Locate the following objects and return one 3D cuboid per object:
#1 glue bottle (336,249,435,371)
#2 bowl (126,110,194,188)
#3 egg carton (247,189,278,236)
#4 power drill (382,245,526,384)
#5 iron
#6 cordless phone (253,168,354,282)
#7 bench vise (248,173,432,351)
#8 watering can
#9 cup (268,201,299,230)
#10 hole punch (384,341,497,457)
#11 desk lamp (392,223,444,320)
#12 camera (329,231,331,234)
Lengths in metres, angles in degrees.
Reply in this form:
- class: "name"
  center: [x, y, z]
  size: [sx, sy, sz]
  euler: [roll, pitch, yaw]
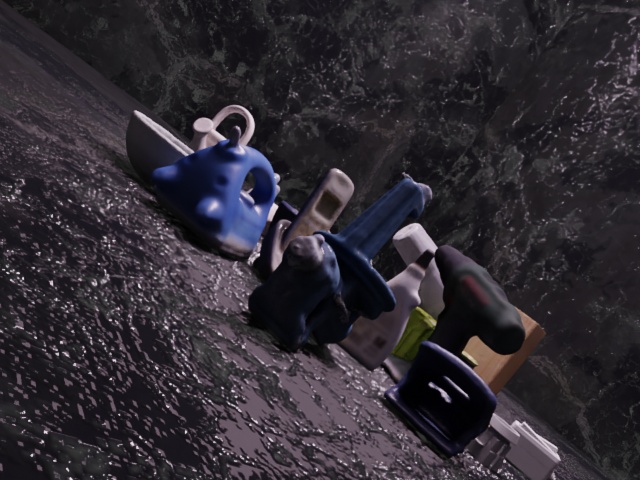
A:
- class: "glue bottle"
  center: [0.095, 0.083, 0.754]
  size: [0.078, 0.173, 0.037]
  euler: [38, 2, 10]
- class: "bowl"
  center: [-0.225, -0.111, 0.847]
  size: [0.167, 0.074, 0.167]
  euler: [38, 2, -1]
- class: "egg carton"
  center: [-0.129, -0.056, 1.307]
  size: [0.108, 0.069, 0.150]
  euler: [37, 3, -33]
- class: "power drill"
  center: [0.182, 0.124, 0.838]
  size: [0.076, 0.208, 0.229]
  euler: [37, 3, -30]
- class: "iron"
  center: [-0.111, -0.061, 0.787]
  size: [0.118, 0.141, 0.259]
  euler: [39, 2, 17]
- class: "cordless phone"
  center: [0.008, 0.003, 0.817]
  size: [0.148, 0.185, 0.094]
  euler: [37, 3, -35]
- class: "bench vise"
  center: [0.042, 0.020, 0.593]
  size: [0.121, 0.219, 0.208]
  euler: [38, 2, 6]
- class: "watering can"
  center: [-0.214, -0.197, 1.195]
  size: [0.101, 0.194, 0.173]
  euler: [38, 2, -4]
- class: "cup"
  center: [-0.060, -0.011, 1.174]
  size: [0.118, 0.095, 0.091]
  euler: [37, 3, -32]
- class: "hole punch"
  center: [0.140, 0.176, 0.645]
  size: [0.108, 0.091, 0.101]
  euler: [39, 3, 28]
- class: "desk lamp"
  center: [0.156, 0.090, 1.041]
  size: [0.204, 0.213, 0.118]
  euler: [38, 2, -14]
- class: "camera"
  center: [-0.027, -0.001, 1.404]
  size: [0.144, 0.101, 0.136]
  euler: [37, 3, -29]
